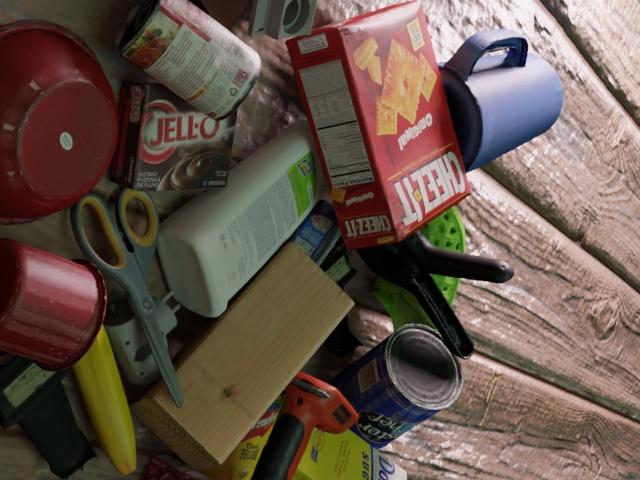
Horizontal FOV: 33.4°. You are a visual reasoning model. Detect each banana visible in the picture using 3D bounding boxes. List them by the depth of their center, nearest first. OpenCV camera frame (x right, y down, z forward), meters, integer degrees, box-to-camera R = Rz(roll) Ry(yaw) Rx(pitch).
[{"bbox_3d":[-0.193,0.123,0.923,0.037,0.069,0.198,-12,134,-6],"label":"banana"}]

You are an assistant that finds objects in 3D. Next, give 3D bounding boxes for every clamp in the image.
[{"bbox_3d":[0.105,0.035,1.158,0.036,0.210,0.165,-41,152,-34],"label":"clamp"}]

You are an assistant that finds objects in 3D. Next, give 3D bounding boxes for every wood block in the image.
[{"bbox_3d":[-0.073,0.110,1.019,0.091,0.090,0.205,45,63,-6],"label":"wood block"}]

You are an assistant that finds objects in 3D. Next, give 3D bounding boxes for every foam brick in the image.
[{"bbox_3d":[-0.100,-0.215,0.883,0.053,0.051,0.078,-57,143,-19],"label":"foam brick"}]

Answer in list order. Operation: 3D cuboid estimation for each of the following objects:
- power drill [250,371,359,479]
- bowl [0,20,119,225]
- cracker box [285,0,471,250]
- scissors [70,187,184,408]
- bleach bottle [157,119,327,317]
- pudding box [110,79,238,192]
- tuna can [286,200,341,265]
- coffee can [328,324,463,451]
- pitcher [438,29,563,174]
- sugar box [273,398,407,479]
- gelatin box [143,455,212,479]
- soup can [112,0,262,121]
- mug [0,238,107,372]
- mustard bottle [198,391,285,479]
[{"bbox_3d":[-0.031,0.236,1.056,0.187,0.057,0.184,-62,154,-18],"label":"power drill"},{"bbox_3d":[-0.206,-0.081,0.808,0.161,0.055,0.162,-27,127,-43],"label":"bowl"},{"bbox_3d":[0.065,-0.118,1.059,0.163,0.072,0.214,-30,107,-50],"label":"cracker box"},{"bbox_3d":[-0.146,0.038,0.922,0.096,0.016,0.201,-51,120,-42],"label":"scissors"},{"bbox_3d":[-0.048,-0.038,1.033,0.250,0.068,0.102,-42,138,-36],"label":"bleach bottle"},{"bbox_3d":[-0.124,-0.091,0.924,0.113,0.039,0.090,-7,112,-52],"label":"pudding box"},{"bbox_3d":[-0.007,0.001,1.097,0.086,0.034,0.086,-54,173,-10],"label":"tuna can"},{"bbox_3d":[0.081,0.170,1.215,0.102,0.103,0.141,-31,171,-41],"label":"coffee can"},{"bbox_3d":[0.187,-0.158,1.221,0.242,0.149,0.145,-23,98,-50],"label":"pitcher"},{"bbox_3d":[0.019,0.256,1.183,0.176,0.048,0.093,37,41,-19],"label":"sugar box"},{"bbox_3d":[-0.137,0.261,1.041,0.030,0.089,0.073,22,89,-64],"label":"gelatin box"},{"bbox_3d":[-0.106,-0.151,0.860,0.102,0.069,0.068,34,78,-27],"label":"soup can"},{"bbox_3d":[-0.234,0.054,0.823,0.117,0.093,0.081,-38,144,20],"label":"mug"},{"bbox_3d":[-0.079,0.180,1.104,0.096,0.058,0.191,22,89,-59],"label":"mustard bottle"}]
